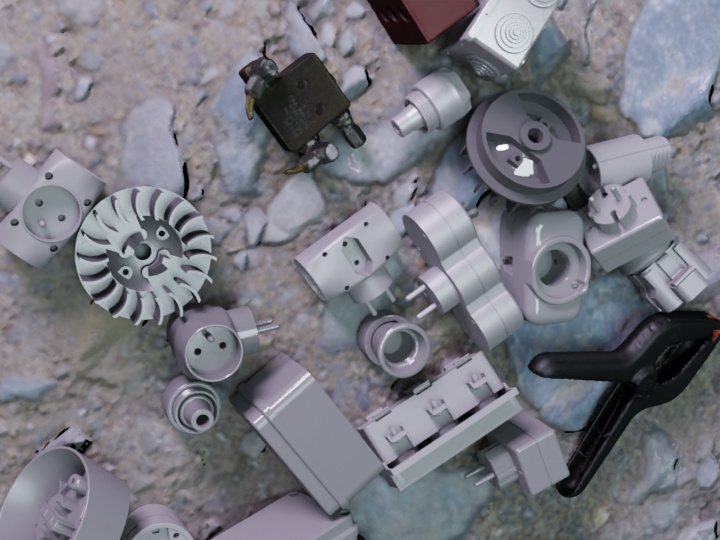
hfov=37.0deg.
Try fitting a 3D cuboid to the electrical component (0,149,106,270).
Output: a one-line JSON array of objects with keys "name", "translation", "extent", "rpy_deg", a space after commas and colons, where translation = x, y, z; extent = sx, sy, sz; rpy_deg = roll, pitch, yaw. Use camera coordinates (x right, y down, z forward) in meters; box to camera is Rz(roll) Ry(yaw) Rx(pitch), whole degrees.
[{"name": "electrical component", "translation": [-0.235, -0.053, 0.762], "extent": [0.079, 0.044, 0.077], "rpy_deg": [37, 87, -21]}]

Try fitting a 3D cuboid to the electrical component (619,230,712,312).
[{"name": "electrical component", "translation": [0.263, -0.002, 0.939], "extent": [0.058, 0.078, 0.057], "rpy_deg": [-44, 93, -2]}]

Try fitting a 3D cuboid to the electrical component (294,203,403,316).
[{"name": "electrical component", "translation": [0.000, 0.000, 0.858], "extent": [0.077, 0.043, 0.079], "rpy_deg": [-37, 110, -10]}]

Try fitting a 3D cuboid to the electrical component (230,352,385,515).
[{"name": "electrical component", "translation": [-0.043, 0.129, 0.849], "extent": [0.057, 0.078, 0.113], "rpy_deg": [-41, 111, -11]}]

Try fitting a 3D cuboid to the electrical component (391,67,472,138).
[{"name": "electrical component", "translation": [0.054, -0.129, 0.852], "extent": [0.062, 0.043, 0.043], "rpy_deg": [-35, 110, -9]}]

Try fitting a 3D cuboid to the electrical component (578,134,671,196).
[{"name": "electrical component", "translation": [0.230, -0.093, 0.923], "extent": [0.081, 0.043, 0.043], "rpy_deg": [-15, 105, -17]}]

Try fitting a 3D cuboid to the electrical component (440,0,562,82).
[{"name": "electrical component", "translation": [0.113, -0.196, 0.832], "extent": [0.048, 0.100, 0.099], "rpy_deg": [32, 88, -10]}]

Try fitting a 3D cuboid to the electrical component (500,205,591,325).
[{"name": "electrical component", "translation": [0.155, -0.004, 0.904], "extent": [0.054, 0.059, 0.095], "rpy_deg": [-5, 102, -19]}]

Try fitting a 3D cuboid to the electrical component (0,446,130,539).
[{"name": "electrical component", "translation": [-0.217, 0.184, 0.789], "extent": [0.064, 0.099, 0.099], "rpy_deg": [34, 88, -29]}]

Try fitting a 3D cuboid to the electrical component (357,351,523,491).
[{"name": "electrical component", "translation": [0.063, 0.122, 0.892], "extent": [0.121, 0.078, 0.063], "rpy_deg": [-32, 87, -12]}]

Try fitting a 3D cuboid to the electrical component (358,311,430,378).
[{"name": "electrical component", "translation": [0.026, 0.059, 0.872], "extent": [0.045, 0.055, 0.045], "rpy_deg": [-4, 102, -19]}]

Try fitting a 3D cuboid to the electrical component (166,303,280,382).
[{"name": "electrical component", "translation": [-0.101, 0.049, 0.813], "extent": [0.079, 0.077, 0.043], "rpy_deg": [-14, 104, -17]}]

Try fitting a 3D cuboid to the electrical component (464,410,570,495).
[{"name": "electrical component", "translation": [0.126, 0.163, 0.923], "extent": [0.077, 0.066, 0.047], "rpy_deg": [-26, 108, -13]}]

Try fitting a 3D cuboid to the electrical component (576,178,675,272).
[{"name": "electrical component", "translation": [0.213, -0.046, 0.894], "extent": [0.066, 0.047, 0.077], "rpy_deg": [-29, 142, 17]}]

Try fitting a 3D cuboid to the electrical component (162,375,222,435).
[{"name": "electrical component", "translation": [-0.126, 0.106, 0.822], "extent": [0.043, 0.062, 0.043], "rpy_deg": [-4, 102, -19]}]

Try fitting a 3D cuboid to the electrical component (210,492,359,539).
[{"name": "electrical component", "translation": [-0.061, 0.228, 0.843], "extent": [0.113, 0.078, 0.057], "rpy_deg": [-23, 113, -43]}]

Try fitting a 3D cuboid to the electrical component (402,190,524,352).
[{"name": "electrical component", "translation": [0.072, 0.011, 0.881], "extent": [0.074, 0.052, 0.138], "rpy_deg": [-35, 110, -10]}]

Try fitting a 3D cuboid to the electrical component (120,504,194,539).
[{"name": "electrical component", "translation": [-0.159, 0.214, 0.840], "extent": [0.055, 0.047, 0.055], "rpy_deg": [-4, 102, -19]}]
